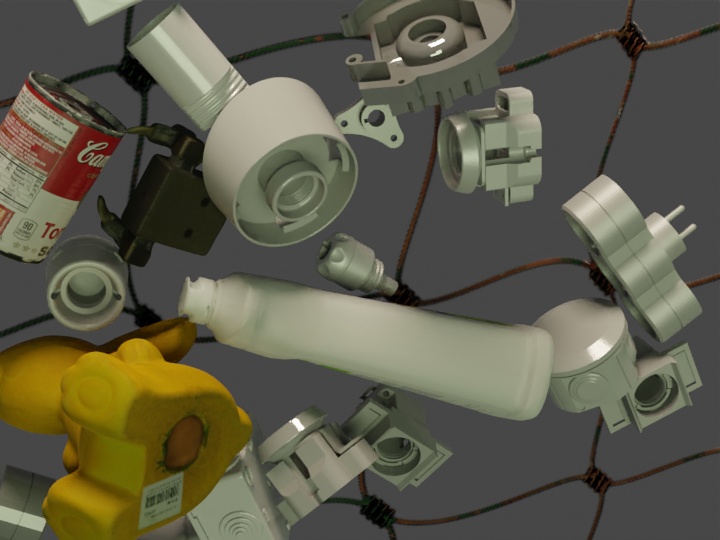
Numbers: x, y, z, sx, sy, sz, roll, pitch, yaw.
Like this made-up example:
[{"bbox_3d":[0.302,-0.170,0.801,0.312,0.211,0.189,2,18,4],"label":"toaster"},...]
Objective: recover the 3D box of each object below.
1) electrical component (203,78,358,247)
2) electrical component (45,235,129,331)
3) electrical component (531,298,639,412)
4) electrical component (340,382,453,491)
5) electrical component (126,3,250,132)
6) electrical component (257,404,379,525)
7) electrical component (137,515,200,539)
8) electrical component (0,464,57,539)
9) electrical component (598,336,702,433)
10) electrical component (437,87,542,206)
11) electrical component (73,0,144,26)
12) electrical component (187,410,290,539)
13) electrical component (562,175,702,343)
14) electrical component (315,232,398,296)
[{"bbox_3d":[-0.052,-0.067,0.705,0.099,0.064,0.099,-21,140,-19],"label":"electrical component"},{"bbox_3d":[-0.182,0.010,0.718,0.055,0.047,0.055,-4,110,-12],"label":"electrical component"},{"bbox_3d":[0.166,0.063,0.803,0.080,0.080,0.051,-32,118,-1],"label":"electrical component"},{"bbox_3d":[0.024,0.120,0.797,0.081,0.063,0.042,35,112,-22],"label":"electrical component"},{"bbox_3d":[-0.106,-0.126,0.690,0.043,0.043,0.081,-40,113,3],"label":"electrical component"},{"bbox_3d":[-0.035,0.131,0.749,0.078,0.058,0.057,-41,82,20],"label":"electrical component"},{"bbox_3d":[-0.124,0.228,0.794,0.057,0.078,0.113,-21,113,-2],"label":"electrical component"},{"bbox_3d":[-0.275,0.198,0.761,0.074,0.052,0.138,22,103,-20],"label":"electrical component"},{"bbox_3d":[0.216,0.085,0.831,0.081,0.063,0.042,-27,114,-3],"label":"electrical component"},{"bbox_3d":[0.088,-0.083,0.744,0.057,0.058,0.078,-9,111,-13],"label":"electrical component"},{"bbox_3d":[-0.145,-0.180,0.642,0.066,0.076,0.047,-27,113,-3],"label":"electrical component"},{"bbox_3d":[-0.086,0.160,0.768,0.048,0.099,0.099,-19,113,8],"label":"electrical component"},{"bbox_3d":[0.216,-0.018,0.800,0.074,0.052,0.138,-38,113,2],"label":"electrical component"},{"bbox_3d":[0.000,0.000,0.765,0.061,0.035,0.035,30,100,-24],"label":"electrical component"}]
